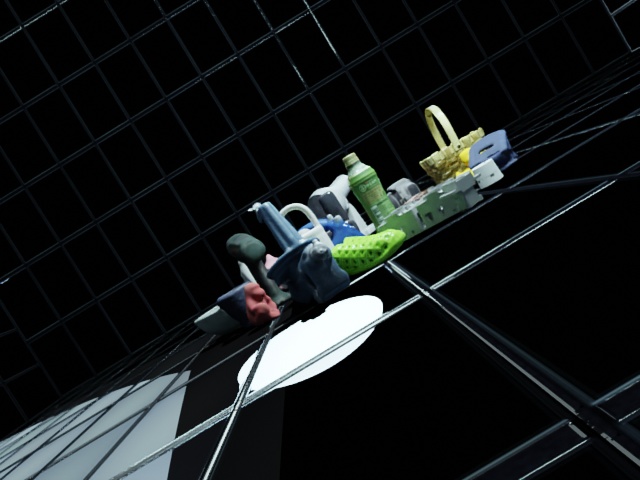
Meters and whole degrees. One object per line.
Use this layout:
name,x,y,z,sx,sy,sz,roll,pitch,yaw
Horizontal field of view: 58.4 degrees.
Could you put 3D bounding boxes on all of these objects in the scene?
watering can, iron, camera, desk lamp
watering can,-0.031,0.008,1.324,0.101,0.194,0.172,-32,3,-21
iron,0.014,0.005,1.475,0.257,0.141,0.119,-30,3,36
camera,0.241,-0.125,1.824,0.137,0.101,0.143,-32,2,-14
desk lamp,0.083,-0.095,1.831,0.117,0.213,0.204,-29,3,45

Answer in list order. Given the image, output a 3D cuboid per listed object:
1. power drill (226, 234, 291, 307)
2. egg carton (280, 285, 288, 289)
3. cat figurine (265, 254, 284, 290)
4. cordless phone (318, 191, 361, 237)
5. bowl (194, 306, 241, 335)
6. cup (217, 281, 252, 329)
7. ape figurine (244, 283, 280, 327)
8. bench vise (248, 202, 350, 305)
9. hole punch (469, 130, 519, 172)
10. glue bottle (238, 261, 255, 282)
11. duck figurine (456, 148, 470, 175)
power drill,-0.160,0.074,1.426,0.076,0.208,0.229,-32,2,-18
egg carton,-0.069,0.090,1.665,0.107,0.069,0.150,-32,2,-26
cat figurine,-0.117,0.086,1.765,0.128,0.118,0.067,-33,3,-38
cordless phone,0.027,-0.036,1.655,0.147,0.185,0.094,-31,2,-4
bowl,-0.230,0.194,1.460,0.167,0.075,0.167,-31,2,2
cup,-0.187,0.161,1.335,0.117,0.095,0.092,-29,3,39
ape figurine,-0.130,0.133,1.223,0.076,0.092,0.078,-30,3,28
bench vise,-0.038,0.009,1.052,0.122,0.220,0.207,-33,3,-41
hole punch,0.416,-0.207,1.389,0.108,0.091,0.101,-30,3,32
glue bottle,-0.193,0.107,1.612,0.037,0.173,0.078,-33,3,-33
duck figurine,0.400,-0.199,1.512,0.104,0.086,0.078,-31,2,18
